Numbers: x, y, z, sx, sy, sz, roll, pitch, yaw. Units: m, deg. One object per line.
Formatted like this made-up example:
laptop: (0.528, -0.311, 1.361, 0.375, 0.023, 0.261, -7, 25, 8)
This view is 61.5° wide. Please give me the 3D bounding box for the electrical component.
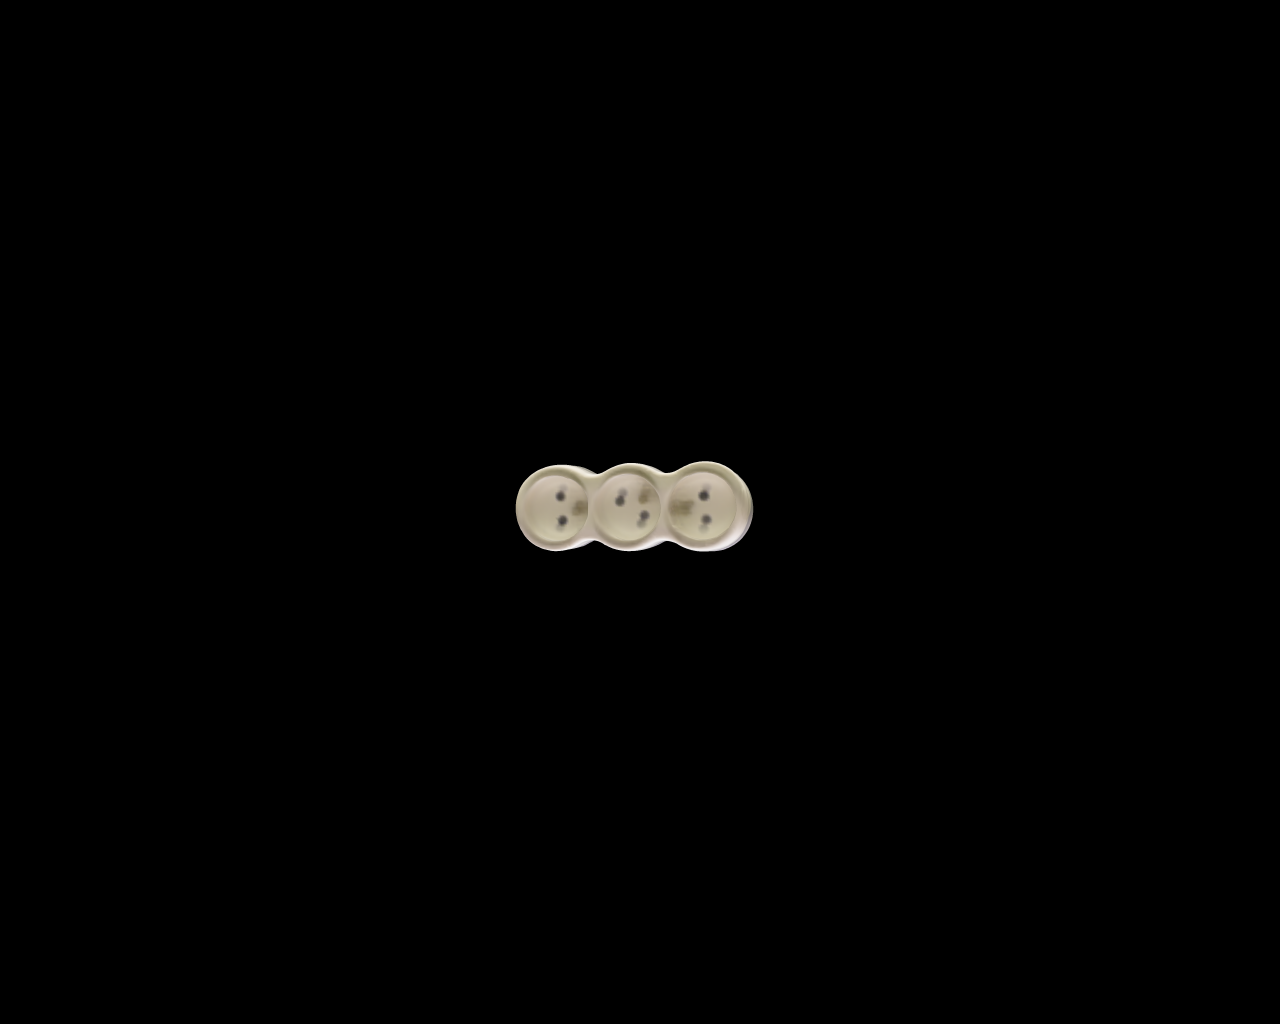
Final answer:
electrical component: (0.001, -0.003, 0.650, 0.138, 0.052, 0.074, 0, 0, 13)
